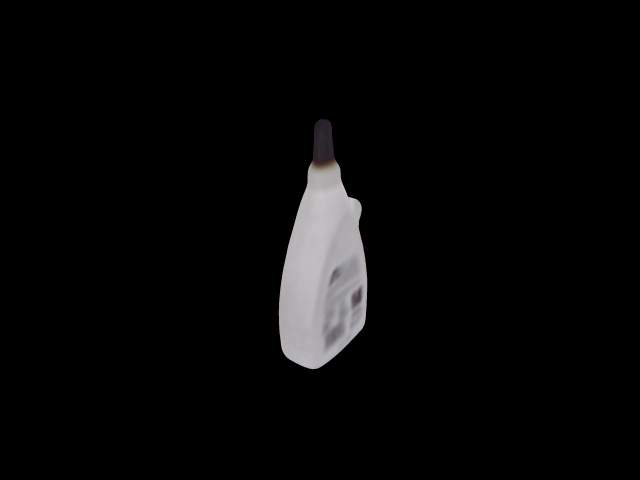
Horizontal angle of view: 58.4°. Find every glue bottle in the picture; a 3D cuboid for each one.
[{"bbox_3d":[0.004,0.001,0.400,0.037,0.173,0.078,18,32,32],"label":"glue bottle"}]
